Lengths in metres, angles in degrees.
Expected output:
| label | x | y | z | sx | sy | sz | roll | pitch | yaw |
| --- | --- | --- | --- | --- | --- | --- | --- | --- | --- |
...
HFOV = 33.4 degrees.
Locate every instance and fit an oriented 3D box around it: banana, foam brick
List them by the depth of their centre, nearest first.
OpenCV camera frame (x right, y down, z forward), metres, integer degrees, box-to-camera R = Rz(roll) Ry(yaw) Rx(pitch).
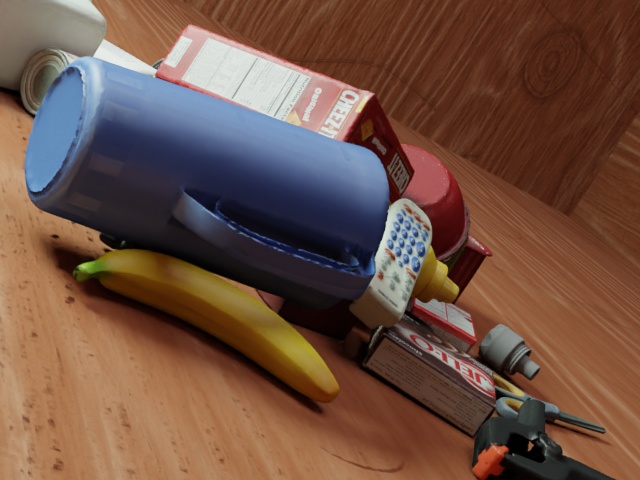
| label | x | y | z | sx | sy | sz | roll | pitch | yaw |
| --- | --- | --- | --- | --- | --- | --- | --- | --- | --- |
| banana | -0.075 | 0.053 | 0.725 | 0.197 | 0.037 | 0.069 | 26 | 31 | -16 |
| foam brick | -0.005 | 0.042 | 0.899 | 0.078 | 0.051 | 0.053 | 23 | 13 | -35 |

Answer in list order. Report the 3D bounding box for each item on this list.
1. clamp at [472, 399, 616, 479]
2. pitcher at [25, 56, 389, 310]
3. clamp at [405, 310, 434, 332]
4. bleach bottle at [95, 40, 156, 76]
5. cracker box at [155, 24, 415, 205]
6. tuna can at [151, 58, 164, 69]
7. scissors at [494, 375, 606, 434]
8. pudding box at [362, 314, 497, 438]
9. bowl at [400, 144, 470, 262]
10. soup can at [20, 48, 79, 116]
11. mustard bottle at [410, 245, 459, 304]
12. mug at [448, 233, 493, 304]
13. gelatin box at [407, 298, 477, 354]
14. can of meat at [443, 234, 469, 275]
| label | x | y | z | sx | sy | sz | roll | pitch | yaw |
| --- | --- | --- | --- | --- | --- | --- | --- | --- | --- |
| clamp | 0.168 | 0.166 | 0.850 | 0.171 | 0.039 | 0.120 | 20 | 17 | -45 |
| pitcher | -0.075 | -0.035 | 0.756 | 0.242 | 0.145 | 0.149 | 18 | -23 | -33 |
| clamp | 0.008 | 0.032 | 1.005 | 0.209 | 0.036 | 0.165 | 23 | 15 | -40 |
| bleach bottle | -0.275 | -0.216 | 1.255 | 0.251 | 0.068 | 0.102 | 36 | 12 | 32 |
| cracker box | -0.029 | -0.112 | 1.018 | 0.214 | 0.072 | 0.164 | 25 | -12 | 26 |
| tuna can | -0.173 | -0.173 | 1.270 | 0.086 | 0.086 | 0.033 | 38 | 15 | 30 |
| scissors | 0.220 | 0.172 | 1.018 | 0.201 | 0.016 | 0.096 | 27 | 14 | -22 |
| pudding box | 0.093 | 0.109 | 0.899 | 0.113 | 0.039 | 0.090 | 31 | 13 | 0 |
| bowl | 0.083 | -0.049 | 1.105 | 0.162 | 0.055 | 0.162 | 6 | 47 | -6 |
| soup can | -0.231 | -0.142 | 1.039 | 0.069 | 0.068 | 0.102 | 39 | 14 | 30 |
| mustard bottle | 0.044 | 0.004 | 0.979 | 0.191 | 0.058 | 0.096 | 30 | 13 | -9 |
| mug | 0.134 | 0.019 | 1.262 | 0.117 | 0.081 | 0.093 | 38 | 13 | 27 |
| gelatin box | 0.120 | 0.083 | 1.093 | 0.073 | 0.030 | 0.089 | 30 | 14 | -3 |
| can of meat | 0.100 | 0.010 | 1.174 | 0.057 | 0.102 | 0.084 | 19 | 15 | -48 |
